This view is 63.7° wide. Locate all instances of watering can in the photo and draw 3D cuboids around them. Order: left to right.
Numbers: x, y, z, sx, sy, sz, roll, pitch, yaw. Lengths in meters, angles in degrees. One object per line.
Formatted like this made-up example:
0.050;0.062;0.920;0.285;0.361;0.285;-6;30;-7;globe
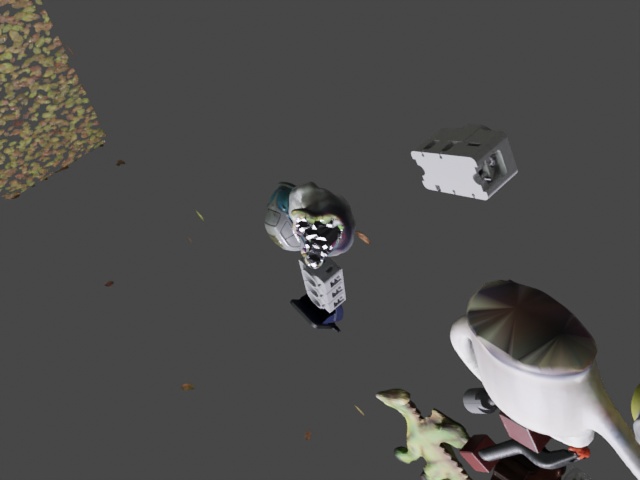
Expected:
0.288;0.177;0.606;0.352;0.105;0.219;32;153;47;watering can

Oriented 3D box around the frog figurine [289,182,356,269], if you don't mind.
0.003;-0.047;0.930;0.135;0.122;0.163;51;-161;-23;frog figurine

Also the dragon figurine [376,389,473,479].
0.298;0.499;1.222;0.413;0.124;0.237;38;151;12;dragon figurine
